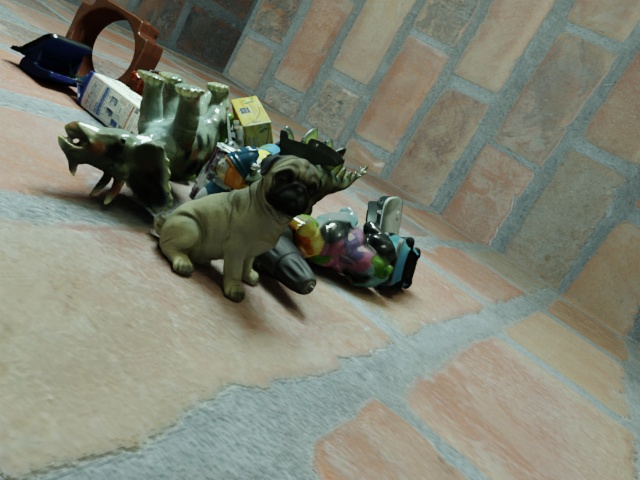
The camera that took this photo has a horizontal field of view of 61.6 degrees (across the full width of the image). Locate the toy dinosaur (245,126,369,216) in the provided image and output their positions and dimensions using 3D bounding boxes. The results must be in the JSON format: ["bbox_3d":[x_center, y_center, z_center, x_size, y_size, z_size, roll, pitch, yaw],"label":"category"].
[{"bbox_3d":[-0.029,-0.122,1.096,0.105,0.198,0.471,39,18,20],"label":"toy dinosaur"}]

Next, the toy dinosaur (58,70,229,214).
[{"bbox_3d":[-0.222,-0.156,0.838,0.131,0.192,0.405,19,16,5],"label":"toy dinosaur"}]

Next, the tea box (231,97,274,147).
[{"bbox_3d":[-0.161,-0.266,1.282,0.068,0.098,0.170,-13,35,-13],"label":"tea box"}]

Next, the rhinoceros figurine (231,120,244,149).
[{"bbox_3d":[-0.205,-0.210,1.214,0.073,0.112,0.190,-16,17,-9],"label":"rhinoceros figurine"}]

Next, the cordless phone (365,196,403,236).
[{"bbox_3d":[0.167,-0.025,1.223,0.089,0.146,0.184,7,6,-12],"label":"cordless phone"}]

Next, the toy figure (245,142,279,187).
[{"bbox_3d":[-0.129,-0.155,1.160,0.082,0.089,0.180,39,33,2],"label":"toy figure"}]

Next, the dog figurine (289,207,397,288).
[{"bbox_3d":[0.020,0.015,0.921,0.192,0.108,0.219,38,20,20],"label":"dog figurine"}]

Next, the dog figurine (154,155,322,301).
[{"bbox_3d":[-0.108,-0.045,0.686,0.172,0.190,0.121,26,15,-9],"label":"dog figurine"}]

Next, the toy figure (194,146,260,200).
[{"bbox_3d":[-0.142,-0.074,0.788,0.064,0.154,0.057,37,13,22],"label":"toy figure"}]

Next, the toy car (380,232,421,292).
[{"bbox_3d":[0.136,0.040,1.072,0.103,0.109,0.161,17,0,20],"label":"toy car"}]

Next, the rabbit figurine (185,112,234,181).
[{"bbox_3d":[-0.242,-0.191,1.054,0.121,0.159,0.170,25,-3,19],"label":"rabbit figurine"}]

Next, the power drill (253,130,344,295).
[{"bbox_3d":[-0.046,-0.049,0.799,0.232,0.207,0.086,27,3,40],"label":"power drill"}]

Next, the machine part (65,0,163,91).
[{"bbox_3d":[-0.490,-0.445,1.267,0.201,0.201,0.087,33,12,10],"label":"machine part"}]

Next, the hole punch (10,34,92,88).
[{"bbox_3d":[-0.551,-0.362,1.126,0.116,0.092,0.142,-5,1,29],"label":"hole punch"}]

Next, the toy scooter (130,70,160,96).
[{"bbox_3d":[-0.321,-0.306,1.133,0.184,0.075,0.135,43,17,26],"label":"toy scooter"}]
